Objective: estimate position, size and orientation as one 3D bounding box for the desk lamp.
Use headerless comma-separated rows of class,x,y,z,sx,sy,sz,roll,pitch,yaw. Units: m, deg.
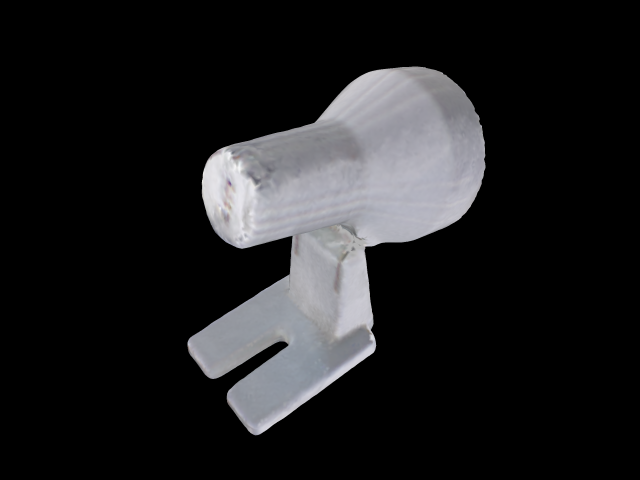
desk lamp,0.004,0.001,0.400,0.204,0.214,0.117,-32,54,-27
